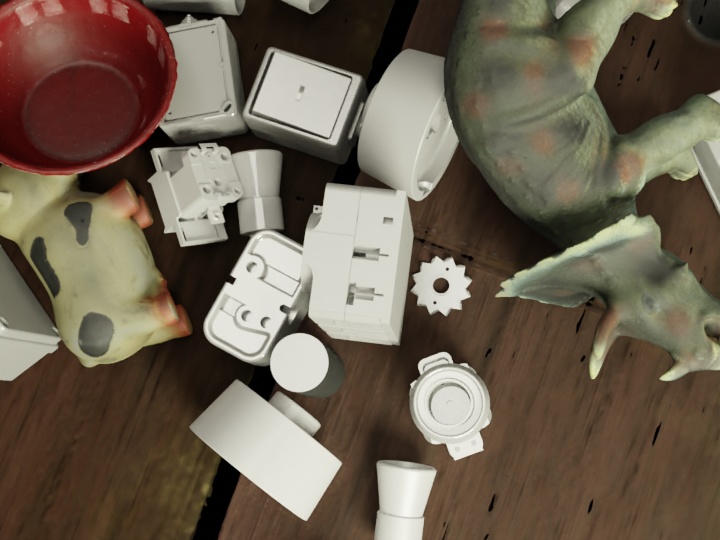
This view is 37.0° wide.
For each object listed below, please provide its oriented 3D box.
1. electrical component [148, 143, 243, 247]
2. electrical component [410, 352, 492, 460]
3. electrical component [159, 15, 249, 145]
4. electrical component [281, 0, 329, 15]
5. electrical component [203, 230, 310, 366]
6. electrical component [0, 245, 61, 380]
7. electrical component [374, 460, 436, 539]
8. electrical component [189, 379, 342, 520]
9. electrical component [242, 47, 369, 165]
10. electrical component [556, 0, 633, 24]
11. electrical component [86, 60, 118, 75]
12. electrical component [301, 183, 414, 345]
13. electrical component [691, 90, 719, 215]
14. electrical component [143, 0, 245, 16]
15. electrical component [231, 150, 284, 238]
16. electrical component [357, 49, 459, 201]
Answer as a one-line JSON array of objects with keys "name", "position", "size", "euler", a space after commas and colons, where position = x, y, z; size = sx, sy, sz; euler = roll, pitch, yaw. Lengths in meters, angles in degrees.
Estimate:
[{"name": "electrical component", "position": [-0.125, -0.063, 0.830], "size": [0.064, 0.042, 0.081], "euler": [-31, 75, 45]}, {"name": "electrical component", "position": [0.066, 0.099, 0.792], "size": [0.058, 0.057, 0.078], "euler": [-20, 79, 2]}, {"name": "electrical component", "position": [-0.127, -0.153, 0.851], "size": [0.062, 0.061, 0.096], "euler": [-10, 80, 4]}, {"name": "electrical component", "position": [-0.038, -0.253, 0.843], "size": [0.064, 0.099, 0.099], "euler": [33, 85, 4]}, {"name": "electrical component", "position": [-0.072, 0.023, 0.817], "size": [0.054, 0.059, 0.095], "euler": [28, 84, 10]}, {"name": "electrical component", "position": [-0.294, 0.025, 0.815], "size": [0.056, 0.109, 0.108], "euler": [-37, 79, 2]}, {"name": "electrical component", "position": [0.031, 0.176, 0.792], "size": [0.044, 0.044, 0.065], "euler": [7, 86, 7]}, {"name": "electrical component", "position": [-0.062, 0.123, 0.778], "size": [0.108, 0.108, 0.060], "euler": [37, 80, 10]}, {"name": "electrical component", "position": [-0.035, -0.126, 0.837], "size": [0.096, 0.061, 0.061], "euler": [19, 83, 9]}, {"name": "electrical component", "position": [0.157, -0.199, 0.834], "size": [0.074, 0.052, 0.138], "euler": [42, 86, 11]}, {"name": "electrical component", "position": [-0.226, -0.162, 0.870], "size": [0.076, 0.047, 0.083], "euler": [35, 86, 10]}, {"name": "electrical component", "position": [0.000, 0.000, 0.767], "size": [0.062, 0.150, 0.089], "euler": [7, 81, 6]}, {"name": "electrical component", "position": [0.310, -0.091, 0.799], "size": [0.109, 0.056, 0.108], "euler": [-23, 79, 2]}, {"name": "electrical component", "position": [-0.133, -0.249, 0.876], "size": [0.077, 0.043, 0.079], "euler": [5, 81, 7]}, {"name": "electrical component", "position": [-0.079, -0.058, 0.841], "size": [0.044, 0.044, 0.065], "euler": [-7, 85, 5]}, {"name": "electrical component", "position": [0.037, -0.113, 0.807], "size": [0.060, 0.108, 0.108], "euler": [24, 84, 15]}]
